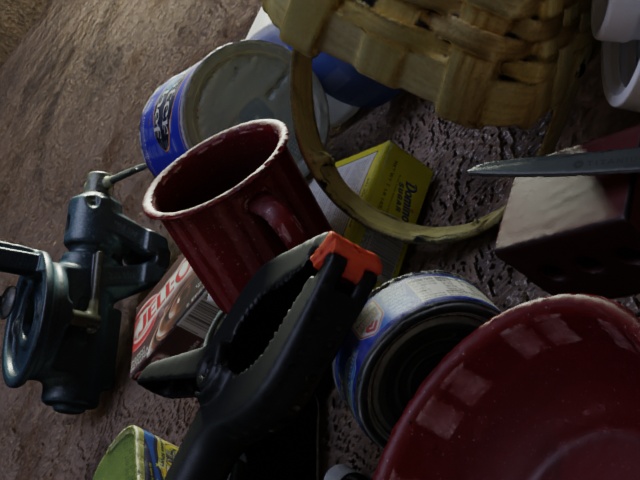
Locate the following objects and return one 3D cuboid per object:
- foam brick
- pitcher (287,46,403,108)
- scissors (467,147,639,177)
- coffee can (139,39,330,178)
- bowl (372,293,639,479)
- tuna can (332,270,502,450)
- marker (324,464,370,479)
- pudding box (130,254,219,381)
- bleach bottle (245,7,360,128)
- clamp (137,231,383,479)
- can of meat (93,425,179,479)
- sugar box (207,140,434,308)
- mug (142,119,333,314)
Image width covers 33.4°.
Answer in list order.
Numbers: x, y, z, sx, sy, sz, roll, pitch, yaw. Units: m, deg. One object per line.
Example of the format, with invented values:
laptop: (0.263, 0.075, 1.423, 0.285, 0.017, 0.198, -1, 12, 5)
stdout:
foam brick: (0.127, -0.009, 0.480, 0.078, 0.053, 0.051, -20, 44, 53)
pitcher: (0.081, -0.202, 0.700, 0.243, 0.145, 0.149, -37, 11, 42)
scissors: (0.164, -0.047, 0.423, 0.202, 0.016, 0.096, 13, 58, 40)
coffee can: (-0.066, -0.080, 0.763, 0.103, 0.102, 0.140, -62, 18, -10)
bowl: (0.088, 0.104, 0.415, 0.162, 0.055, 0.162, -42, 29, 29)
tuna can: (0.051, 0.060, 0.498, 0.086, 0.086, 0.034, -53, 27, 8)
marker: (0.036, 0.134, 0.515, 0.020, 0.020, 0.121, -61, 25, -8)
pudding box: (-0.104, 0.052, 0.837, 0.114, 0.039, 0.090, -46, 27, 22)
bleach bottle: (0.020, -0.211, 0.876, 0.068, 0.102, 0.250, -31, 28, 46)
clamp: (-0.044, 0.068, 0.533, 0.210, 0.036, 0.164, -52, 25, 24)
can of meat: (-0.086, 0.165, 0.622, 0.057, 0.083, 0.102, -50, 26, 16)
sugar box: (-0.004, 0.001, 0.714, 0.177, 0.048, 0.093, -19, 44, 58)
mug: (-0.035, -0.008, 0.601, 0.093, 0.081, 0.117, -39, 28, -18)
